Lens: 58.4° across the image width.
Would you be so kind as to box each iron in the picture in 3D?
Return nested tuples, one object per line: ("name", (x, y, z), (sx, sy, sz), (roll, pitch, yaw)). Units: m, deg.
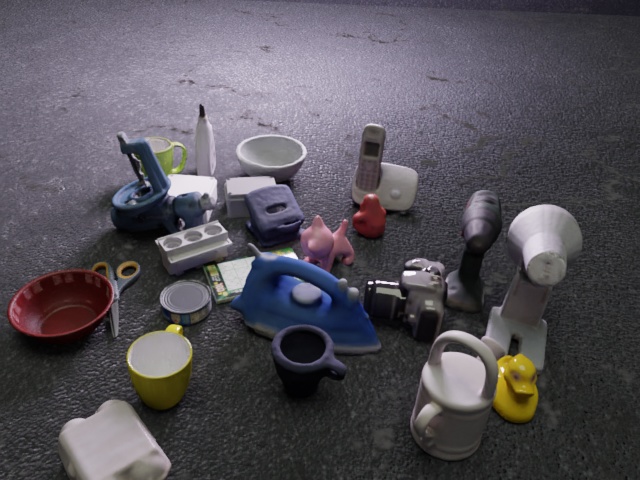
("iron", (-0.015, 0.092, 0.939), (0.257, 0.141, 0.119), (16, 38, 16))

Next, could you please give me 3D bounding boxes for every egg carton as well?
("egg carton", (-0.265, 0.276, 0.729), (0.107, 0.069, 0.149), (-26, 45, -34))

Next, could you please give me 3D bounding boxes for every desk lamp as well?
("desk lamp", (0.353, 0.071, 0.940), (0.117, 0.214, 0.203), (14, 38, 14))

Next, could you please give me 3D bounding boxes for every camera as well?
("camera", (0.147, 0.089, 0.993), (0.136, 0.101, 0.143), (7, 36, 5))

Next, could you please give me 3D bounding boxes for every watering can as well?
("watering can", (0.187, 0.194, 0.775), (0.100, 0.194, 0.173), (16, 38, 16))

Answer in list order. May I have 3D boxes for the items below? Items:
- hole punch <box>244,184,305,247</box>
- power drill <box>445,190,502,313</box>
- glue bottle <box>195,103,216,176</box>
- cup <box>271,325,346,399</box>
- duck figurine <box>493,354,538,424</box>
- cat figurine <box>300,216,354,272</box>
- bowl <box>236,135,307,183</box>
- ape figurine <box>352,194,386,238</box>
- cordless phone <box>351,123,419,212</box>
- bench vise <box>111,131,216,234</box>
("hole punch", (-0.091, -0.052, 1.171), (0.109, 0.091, 0.100), (-18, 41, -26))
("power drill", (0.272, 0.020, 1.006), (0.075, 0.208, 0.230), (13, 37, 12))
("glue bottle", (-0.269, -0.237, 1.337), (0.037, 0.173, 0.078), (3, 36, 0))
("cup", (-0.015, 0.192, 0.843), (0.117, 0.095, 0.092), (22, 40, 23))
("duck figurine", (0.294, 0.208, 0.858), (0.077, 0.086, 0.104), (4, 36, 0))
("cat figurine", (0.010, 0.004, 1.082), (0.128, 0.118, 0.067), (-28, 47, -36))
("bowl", (-0.115, -0.182, 1.359), (0.167, 0.075, 0.167), (3, 36, -2))
("ape figurine", (0.106, -0.056, 1.194), (0.078, 0.092, 0.076), (-7, 38, -14))
("cordless phone", (0.147, -0.159, 1.258), (0.147, 0.185, 0.094), (9, 37, 7))
("bench vise", (-0.313, -0.110, 1.121), (0.207, 0.220, 0.121), (-5, 37, -11))
